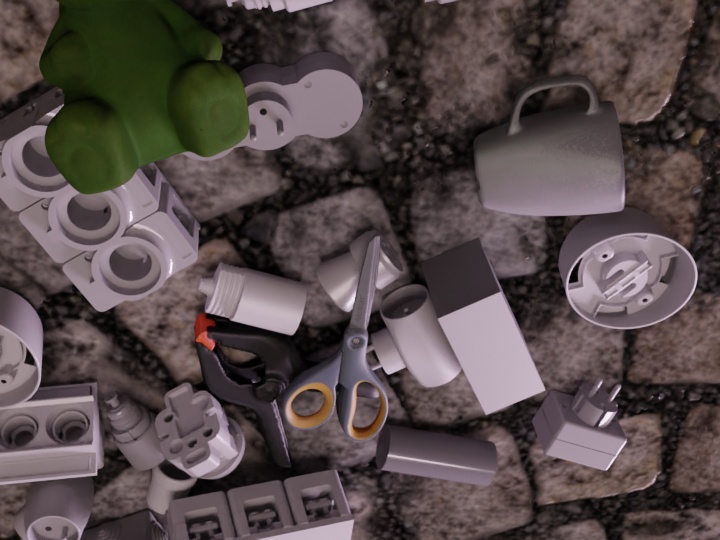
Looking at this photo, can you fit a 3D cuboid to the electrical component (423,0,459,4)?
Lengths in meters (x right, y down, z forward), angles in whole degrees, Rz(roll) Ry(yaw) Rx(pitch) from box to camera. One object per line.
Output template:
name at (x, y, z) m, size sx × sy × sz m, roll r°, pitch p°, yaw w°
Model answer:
electrical component at (0.051, -0.201, 0.733) m, size 0.078 × 0.040 × 0.040 m, roll -12°, pitch 122°, yaw 0°

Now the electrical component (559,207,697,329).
electrical component at (0.211, 0.000, 0.860) m, size 0.099 × 0.064 × 0.099 m, roll -3°, pitch 121°, yaw -5°

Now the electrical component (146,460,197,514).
electrical component at (-0.165, 0.186, 0.941) m, size 0.040 × 0.040 × 0.046 m, roll 14°, pitch 123°, yaw -15°

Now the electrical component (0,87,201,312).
electrical component at (-0.194, -0.053, 0.780) m, size 0.089 × 0.061 × 0.150 m, roll -28°, pitch 120°, yaw 10°

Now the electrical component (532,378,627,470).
electrical component at (0.202, 0.127, 0.946) m, size 0.066 × 0.047 × 0.076 m, roll 18°, pitch 117°, yaw -17°

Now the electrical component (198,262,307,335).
electrical component at (-0.087, 0.021, 0.849) m, size 0.081 × 0.043 × 0.043 m, roll 15°, pitch 118°, yaw -16°

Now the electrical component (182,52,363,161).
electrical component at (-0.066, -0.108, 0.755) m, size 0.138 × 0.073 × 0.052 m, roll -11°, pitch 122°, yaw -1°

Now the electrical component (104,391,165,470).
electrical component at (-0.190, 0.133, 0.905) m, size 0.040 × 0.040 × 0.078 m, roll -24°, pitch 121°, yaw 7°

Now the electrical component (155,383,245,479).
electrical component at (-0.132, 0.141, 0.901) m, size 0.058 × 0.078 × 0.057 m, roll -28°, pitch 142°, yaw 4°

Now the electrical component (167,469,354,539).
electrical component at (-0.089, 0.232, 0.945) m, size 0.150 × 0.061 × 0.089 m, roll -8°, pitch 137°, yaw -16°

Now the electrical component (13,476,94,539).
electrical component at (-0.269, 0.209, 0.920) m, size 0.079 × 0.077 × 0.043 m, roll -41°, pitch 118°, yaw 17°

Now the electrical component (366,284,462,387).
electrical component at (0.035, 0.061, 0.887) m, size 0.079 × 0.044 × 0.077 m, roll -24°, pitch 121°, yaw 8°

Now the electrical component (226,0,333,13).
electrical component at (-0.053, -0.193, 0.725) m, size 0.078 × 0.040 × 0.040 m, roll -15°, pitch 122°, yaw 2°

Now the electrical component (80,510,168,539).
electrical component at (-0.215, 0.274, 0.982) m, size 0.100 × 0.048 × 0.099 m, roll -19°, pitch 121°, yaw 5°

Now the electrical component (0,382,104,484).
electrical component at (-0.274, 0.140, 0.881) m, size 0.121 × 0.078 × 0.063 m, roll -5°, pitch 150°, yaw -4°

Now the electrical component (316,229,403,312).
electrical component at (0.000, 0.000, 0.846) m, size 0.055 × 0.045 × 0.045 m, roll -35°, pitch 119°, yaw 13°

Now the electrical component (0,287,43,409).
electrical component at (-0.295, 0.061, 0.835) m, size 0.099 × 0.064 × 0.099 m, roll -3°, pitch 121°, yaw -5°
